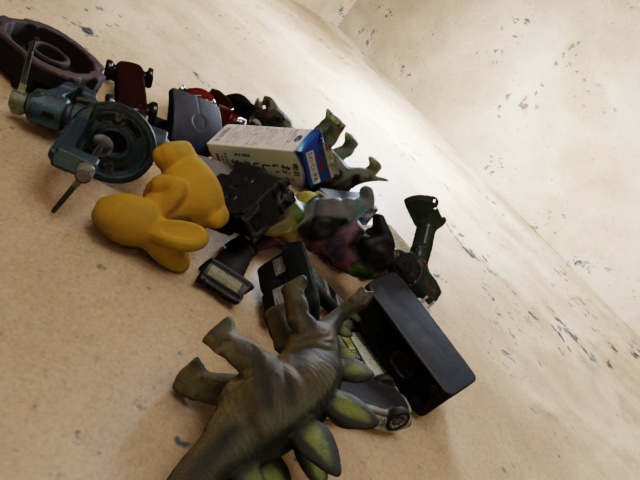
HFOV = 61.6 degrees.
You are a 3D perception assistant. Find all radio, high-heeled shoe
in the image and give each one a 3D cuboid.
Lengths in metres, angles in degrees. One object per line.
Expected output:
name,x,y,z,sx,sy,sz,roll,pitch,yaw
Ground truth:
radio,0.147,0.168,0.894,0.230,0.073,0.131,53,28,17
high-heeled shoe,-0.129,-0.243,1.258,0.145,0.086,0.248,12,-29,45

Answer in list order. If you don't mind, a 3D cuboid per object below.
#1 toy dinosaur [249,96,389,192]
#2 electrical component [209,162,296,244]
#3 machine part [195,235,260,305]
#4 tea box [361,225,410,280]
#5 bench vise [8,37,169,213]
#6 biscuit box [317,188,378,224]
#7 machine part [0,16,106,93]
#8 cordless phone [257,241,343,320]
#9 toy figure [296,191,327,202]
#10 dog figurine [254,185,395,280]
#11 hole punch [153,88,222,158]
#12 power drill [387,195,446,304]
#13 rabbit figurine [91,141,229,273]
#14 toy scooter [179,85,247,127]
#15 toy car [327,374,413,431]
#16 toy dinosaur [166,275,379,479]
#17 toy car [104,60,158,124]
toy dinosaur,0.010,-0.168,1.211,0.404,0.192,0.131,39,13,-44
electrical component,-0.125,-0.063,0.846,0.134,0.058,0.115,17,50,32
machine part,-0.131,0.040,0.797,0.084,0.039,0.139,28,29,-8
tea box,0.120,0.023,1.132,0.098,0.068,0.169,53,26,22
bench vise,-0.322,-0.144,0.734,0.223,0.129,0.241,28,22,-24
biscuit box,0.053,-0.069,1.190,0.063,0.059,0.202,49,25,23
machine part,-0.444,-0.290,0.872,0.179,0.056,0.179,32,26,-17
cordless phone,-0.005,0.102,0.837,0.184,0.089,0.147,45,17,-39
toy figure,0.011,-0.023,1.043,0.180,0.082,0.089,54,26,21
dog figurine,-0.002,-0.003,0.905,0.219,0.108,0.191,-15,76,-27
hole punch,-0.238,-0.202,0.983,0.142,0.092,0.116,16,38,-48
power drill,0.194,0.012,1.067,0.231,0.086,0.207,51,40,-46
rabbit figurine,-0.221,-0.033,0.736,0.173,0.122,0.162,-26,78,-48
toy scooter,-0.234,-0.277,1.121,0.183,0.075,0.135,11,38,-51
toy car,0.049,0.216,0.740,0.201,0.056,0.074,25,24,-33
toy dinosaur,-0.053,0.175,0.572,0.199,0.105,0.471,41,42,13
toy car,-0.344,-0.264,0.971,0.089,0.053,0.202,6,40,-28
